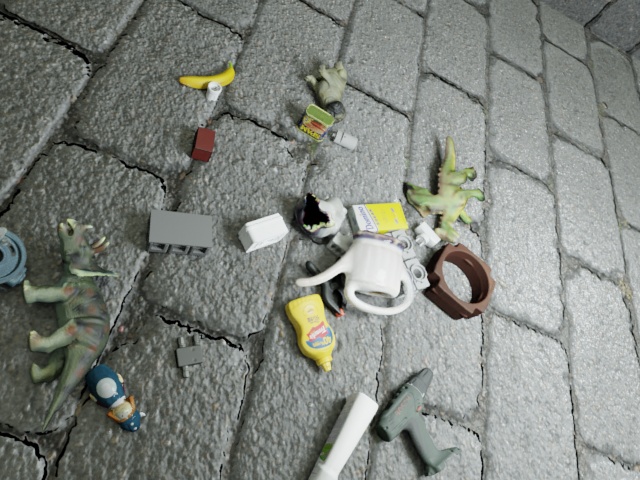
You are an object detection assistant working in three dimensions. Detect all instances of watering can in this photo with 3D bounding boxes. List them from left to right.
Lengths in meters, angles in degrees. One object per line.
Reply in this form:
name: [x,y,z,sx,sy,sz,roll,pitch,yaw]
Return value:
watering can: [0.109,0.075,1.391,0.346,0.102,0.228,17,68,-18]

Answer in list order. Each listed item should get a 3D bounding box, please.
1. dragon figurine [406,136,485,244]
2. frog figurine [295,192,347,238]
dragon figurine: [0.401,-0.170,1.727,0.243,0.120,0.418,-5,64,-20]
frog figurine: [0.005,-0.075,1.487,0.138,0.121,0.160,33,14,11]
